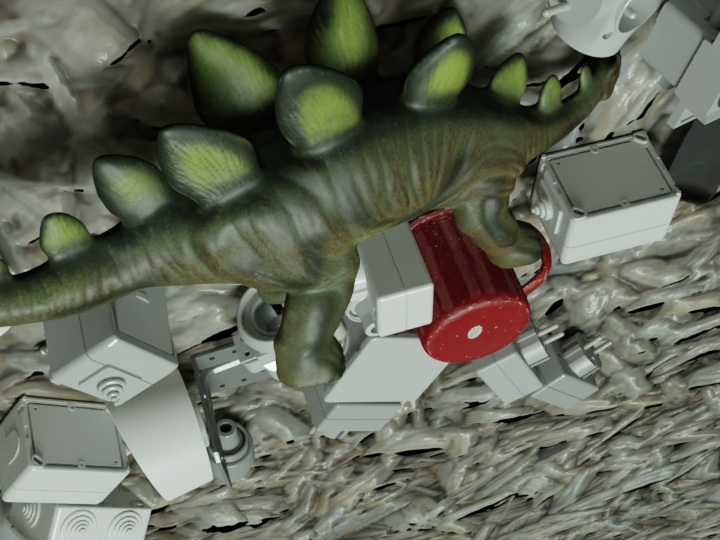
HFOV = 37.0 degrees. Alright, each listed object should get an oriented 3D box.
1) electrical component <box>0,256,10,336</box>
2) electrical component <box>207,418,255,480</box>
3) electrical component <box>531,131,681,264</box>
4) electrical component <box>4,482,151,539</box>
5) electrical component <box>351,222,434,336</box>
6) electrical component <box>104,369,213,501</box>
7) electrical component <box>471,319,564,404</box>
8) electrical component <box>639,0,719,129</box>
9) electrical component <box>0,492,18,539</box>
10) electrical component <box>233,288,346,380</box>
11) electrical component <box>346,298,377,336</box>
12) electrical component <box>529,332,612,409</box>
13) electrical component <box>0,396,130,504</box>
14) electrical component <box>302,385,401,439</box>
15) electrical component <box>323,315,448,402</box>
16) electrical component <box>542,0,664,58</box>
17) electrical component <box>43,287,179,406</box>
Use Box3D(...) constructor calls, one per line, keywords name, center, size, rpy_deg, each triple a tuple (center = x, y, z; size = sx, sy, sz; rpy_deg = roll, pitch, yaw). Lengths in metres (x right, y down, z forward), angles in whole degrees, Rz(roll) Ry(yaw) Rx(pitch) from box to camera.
Box3D(name="electrical component", center=(-0.234, 0.012, 0.639), size=(0.055, 0.055, 0.047), rpy_deg=(-16, 150, -6))
Box3D(name="electrical component", center=(-0.111, 0.148, 0.907), size=(0.043, 0.043, 0.062), rpy_deg=(-12, 144, -12))
Box3D(name="electrical component", center=(0.164, -0.047, 0.755), size=(0.096, 0.061, 0.061), rpy_deg=(-14, 146, -9))
Box3D(name="electrical component", center=(-0.229, 0.199, 0.875), size=(0.100, 0.100, 0.048), rpy_deg=(12, 94, -39))
Box3D(name="electrical component", center=(0.000, 0.000, 0.716), size=(0.076, 0.083, 0.047), rpy_deg=(-15, 147, -8))
Box3D(name="electrical component", center=(-0.149, 0.122, 0.803), size=(0.064, 0.099, 0.099), rpy_deg=(-18, 147, -15))
Box3D(name="electrical component", center=(0.137, 0.067, 0.917), size=(0.076, 0.047, 0.083), rpy_deg=(-28, 146, 11))
Box3D(name="electrical component", center=(0.227, -0.139, 0.628), size=(0.121, 0.063, 0.078), rpy_deg=(-25, 153, -29))
Box3D(name="electrical component", center=(-0.317, 0.219, 0.894), size=(0.056, 0.050, 0.089), rpy_deg=(-33, 144, 18))
Box3D(name="electrical component", center=(-0.055, 0.040, 0.769), size=(0.078, 0.058, 0.057), rpy_deg=(-21, 150, 3))
Box3D(name="electrical component", center=(0.003, 0.017, 0.761), size=(0.043, 0.062, 0.043), rpy_deg=(-14, 146, -10))
Box3D(name="electrical component", center=(0.191, 0.082, 0.967), size=(0.077, 0.047, 0.066), rpy_deg=(-38, 143, 25))
Box3D(name="electrical component", center=(-0.223, 0.141, 0.820), size=(0.096, 0.061, 0.061), rpy_deg=(12, 135, -39))
Box3D(name="electrical component", center=(-0.017, 0.116, 0.907), size=(0.066, 0.047, 0.076), rpy_deg=(5, 137, -35))
Box3D(name="electrical component", center=(0.021, 0.060, 0.845), size=(0.100, 0.048, 0.099), rpy_deg=(4, 140, -32))
Box3D(name="electrical component", center=(0.129, -0.154, 0.584), size=(0.079, 0.044, 0.077), rpy_deg=(-25, 154, -36))
Box3D(name="electrical component", center=(-0.155, 0.036, 0.674), size=(0.061, 0.096, 0.062), rpy_deg=(-32, 145, 17))
